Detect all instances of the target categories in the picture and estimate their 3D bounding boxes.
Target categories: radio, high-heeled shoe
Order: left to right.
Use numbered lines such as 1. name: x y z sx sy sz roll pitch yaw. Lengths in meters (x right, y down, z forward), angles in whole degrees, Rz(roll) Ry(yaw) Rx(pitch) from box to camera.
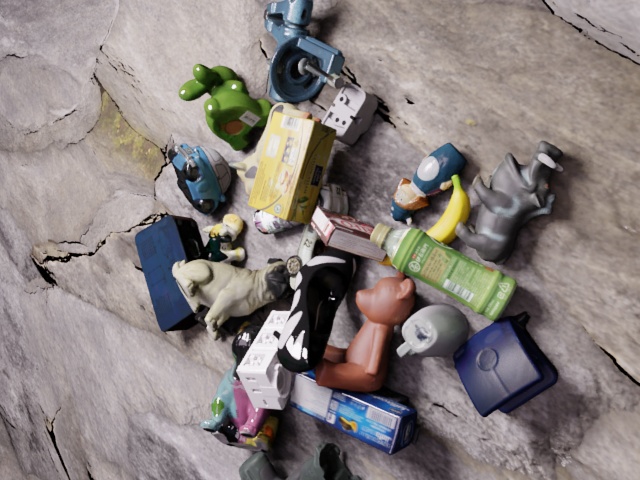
1. radio: -0.303 0.067 1.142 0.131 0.073 0.229 -30 73 26
2. high-heeled shoe: 0.014 0.098 0.862 0.249 0.086 0.145 -50 27 -14

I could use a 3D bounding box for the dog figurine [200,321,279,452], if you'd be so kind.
1. dog figurine: -0.124 0.262 0.998 0.109 0.191 0.219 4 57 17

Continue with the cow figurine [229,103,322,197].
1. cow figurine: -0.091 -0.165 1.019 0.127 0.085 0.194 30 105 24

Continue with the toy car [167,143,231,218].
1. toy car: -0.236 -0.135 1.092 0.103 0.161 0.109 -32 54 -21

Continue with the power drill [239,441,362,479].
1. power drill: -0.024 0.455 0.929 0.207 0.086 0.232 -40 81 29

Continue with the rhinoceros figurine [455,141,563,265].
1. rhinoceros figurine: 0.279 -0.057 0.782 0.112 0.073 0.190 33 104 31

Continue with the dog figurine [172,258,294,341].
1. dog figurine: -0.153 0.069 0.990 0.190 0.121 0.172 -34 87 -20

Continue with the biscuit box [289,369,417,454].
1. biscuit box: 0.050 0.266 0.852 0.203 0.062 0.059 14 92 35

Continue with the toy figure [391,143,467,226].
1. toy figure: 0.166 -0.089 0.868 0.154 0.057 0.064 -45 26 23

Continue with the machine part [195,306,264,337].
1. machine part: -0.175 0.144 1.059 0.139 0.039 0.084 -29 114 18

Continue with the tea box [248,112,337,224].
1. tea box: -0.048 -0.121 0.911 0.098 0.068 0.169 24 101 36

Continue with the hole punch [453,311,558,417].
1. hole punch: 0.258 0.181 0.770 0.142 0.092 0.116 -46 61 25

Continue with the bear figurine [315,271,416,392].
1. bear figurine: 0.074 0.138 0.859 0.132 0.120 0.195 13 100 -5

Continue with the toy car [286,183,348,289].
1. toy car: -0.002 -0.003 0.955 0.056 0.073 0.201 24 99 35

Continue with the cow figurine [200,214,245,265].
1. cow figurine: -0.204 0.028 1.067 0.068 0.098 0.167 5 89 39

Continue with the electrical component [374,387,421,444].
1. electrical component: 0.114 0.284 0.873 0.119 0.047 0.074 15 94 32

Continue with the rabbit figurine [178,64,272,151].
1. rabbit figurine: -0.199 -0.283 1.073 0.121 0.159 0.170 -46 49 32

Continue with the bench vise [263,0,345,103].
1. bench vise: -0.022 -0.336 0.956 0.241 0.129 0.223 45 118 45

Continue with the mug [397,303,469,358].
1. mug: 0.160 0.143 0.820 0.109 0.107 0.081 -35 67 23
